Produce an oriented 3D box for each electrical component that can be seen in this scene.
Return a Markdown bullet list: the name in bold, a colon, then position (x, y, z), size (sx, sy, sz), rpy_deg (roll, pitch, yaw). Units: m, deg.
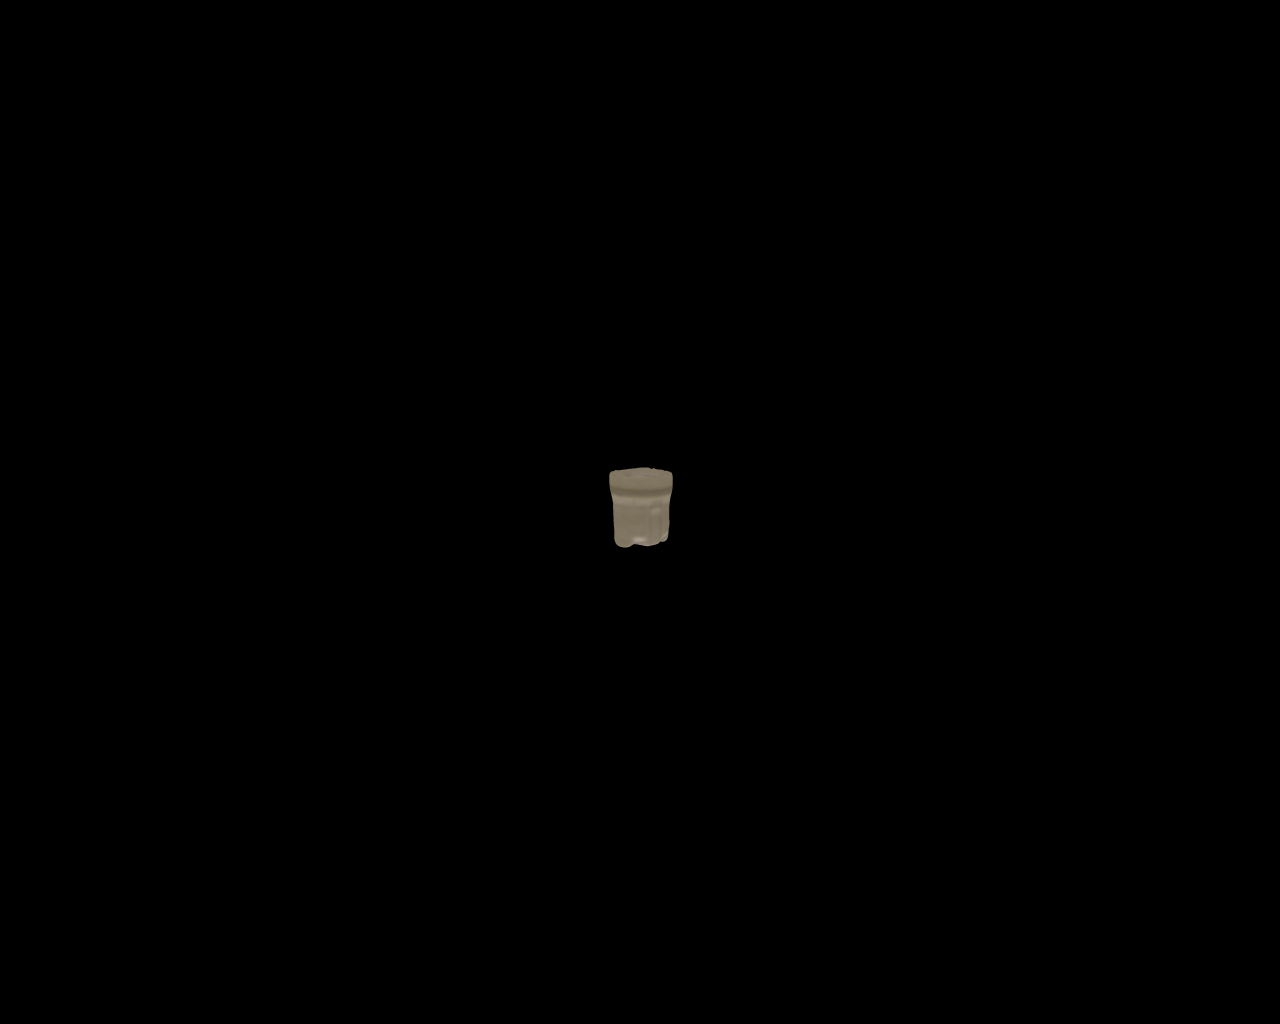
- **electrical component**: position (0.001, -0.003, 0.650), size (0.040, 0.046, 0.040), rpy_deg (0, 11, 0)
